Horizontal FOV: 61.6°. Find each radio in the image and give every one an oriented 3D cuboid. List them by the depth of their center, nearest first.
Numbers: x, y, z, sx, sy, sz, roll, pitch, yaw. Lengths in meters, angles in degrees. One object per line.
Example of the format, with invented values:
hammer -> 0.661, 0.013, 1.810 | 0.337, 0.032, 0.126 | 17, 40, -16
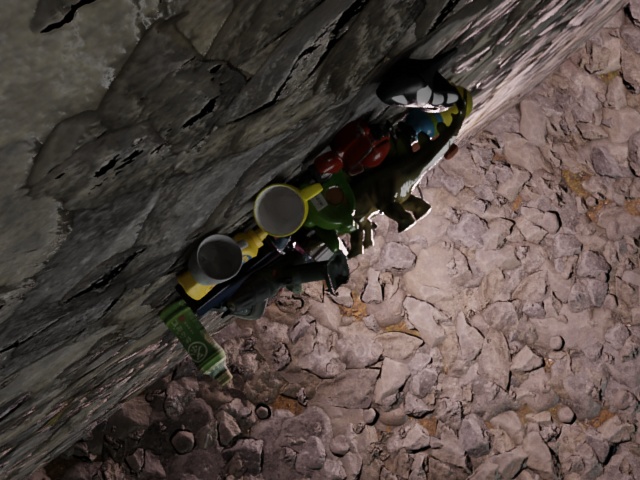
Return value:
radio -> -0.196, 0.067, 1.163 | 0.229, 0.073, 0.131 | -39, 174, -6

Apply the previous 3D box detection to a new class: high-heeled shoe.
high-heeled shoe -> 0.149, -0.230, 0.877 | 0.145, 0.086, 0.248 | -35, 170, -3

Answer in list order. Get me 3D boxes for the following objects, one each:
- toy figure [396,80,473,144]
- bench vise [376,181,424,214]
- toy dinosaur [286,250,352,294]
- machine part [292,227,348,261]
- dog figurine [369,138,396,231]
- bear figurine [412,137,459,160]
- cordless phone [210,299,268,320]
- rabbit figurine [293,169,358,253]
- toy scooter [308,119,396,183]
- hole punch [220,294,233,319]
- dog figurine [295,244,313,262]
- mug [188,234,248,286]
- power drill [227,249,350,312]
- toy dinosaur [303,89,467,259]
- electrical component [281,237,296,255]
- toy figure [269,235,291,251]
toy figure -> 0.252, -0.269, 1.171 | 0.180, 0.089, 0.082 | -39, -179, -15
bench vise -> 0.161, -0.118, 1.482 | 0.241, 0.128, 0.224 | -19, -167, 11
toy dinosaur -> -0.082, 0.066, 1.669 | 0.405, 0.131, 0.192 | -20, -152, -20
machine part -> -0.003, -0.004, 1.299 | 0.056, 0.179, 0.179 | -43, 174, 11
dog figurine -> 0.104, -0.131, 1.209 | 0.172, 0.190, 0.121 | -20, -153, -7
bear figurine -> 0.220, -0.216, 1.266 | 0.196, 0.132, 0.120 | -40, 148, -21
cordless phone -> -0.223, 0.120, 1.359 | 0.184, 0.146, 0.089 | 11, 179, -26
rabbit figurine -> 0.007, -0.062, 1.073 | 0.121, 0.159, 0.170 | -46, -171, -20
toy scooter -> 0.070, -0.166, 0.928 | 0.184, 0.075, 0.135 | -28, 169, -37
hole punch -> -0.203, 0.112, 1.280 | 0.142, 0.092, 0.116 | -41, -179, -13
dog figurine -> -0.098, 0.051, 1.499 | 0.219, 0.108, 0.192 | -24, -152, 26
mug -> -0.184, 0.034, 0.947 | 0.109, 0.080, 0.107 | -40, -173, -33
power drill -> -0.054, 0.084, 1.106 | 0.207, 0.086, 0.232 | -14, -166, 30
toy dinosaur -> 0.131, -0.109, 1.098 | 0.471, 0.198, 0.105 | -34, -177, 27
electrical component -> -0.093, 0.000, 1.363 | 0.075, 0.047, 0.119 | -38, -147, 32
toy figure -> -0.134, 0.022, 1.288 | 0.064, 0.058, 0.154 | 19, 134, -40
